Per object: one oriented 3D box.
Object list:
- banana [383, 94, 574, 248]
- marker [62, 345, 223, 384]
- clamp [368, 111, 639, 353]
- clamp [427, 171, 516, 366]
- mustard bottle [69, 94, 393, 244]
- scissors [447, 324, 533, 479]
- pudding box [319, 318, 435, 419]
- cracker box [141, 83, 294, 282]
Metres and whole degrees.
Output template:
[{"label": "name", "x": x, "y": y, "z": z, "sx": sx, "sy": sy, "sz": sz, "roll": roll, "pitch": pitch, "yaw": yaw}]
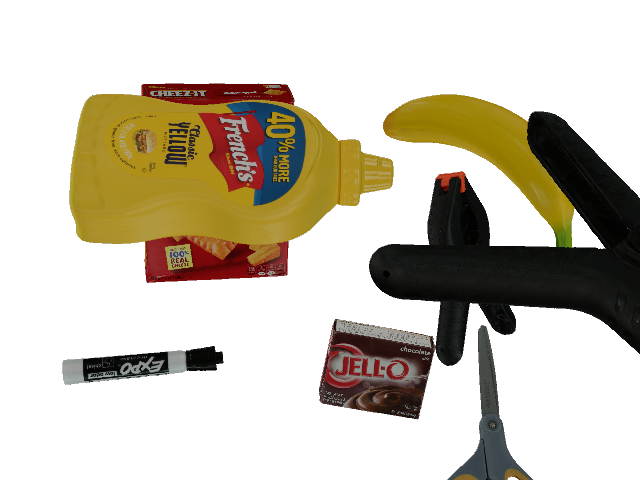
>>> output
[{"label": "banana", "x": 0.115, "y": -0.064, "z": 0.760, "sx": 0.037, "sy": 0.070, "sz": 0.198, "roll": 7, "pitch": 27, "yaw": -44}, {"label": "marker", "x": -0.135, "y": 0.095, "z": 0.815, "sx": 0.121, "sy": 0.020, "sz": 0.020, "roll": -5, "pitch": 0, "yaw": -6}, {"label": "clamp", "x": 0.138, "y": 0.016, "z": 0.489, "sx": 0.210, "sy": 0.036, "sz": 0.164, "roll": 32, "pitch": 49, "yaw": 32}, {"label": "clamp", "x": 0.127, "y": 0.027, "z": 0.967, "sx": 0.039, "sy": 0.171, "sz": 0.120, "roll": -11, "pitch": 13, "yaw": 34}, {"label": "mustard bottle", "x": -0.051, "y": -0.043, "z": 0.653, "sx": 0.191, "sy": 0.096, "sz": 0.058, "roll": 2, "pitch": -36, "yaw": -2}, {"label": "scissors", "x": 0.123, "y": 0.162, "z": 0.865, "sx": 0.096, "sy": 0.202, "sz": 0.016, "roll": -10, "pitch": -34, "yaw": -11}, {"label": "pudding box", "x": 0.061, "y": 0.140, "z": 1.163, "sx": 0.113, "sy": 0.090, "sz": 0.039, "roll": 9, "pitch": 23, "yaw": -3}, {"label": "cracker box", "x": -0.115, "y": -0.063, "z": 1.187, "sx": 0.164, "sy": 0.214, "sz": 0.072, "roll": -2, "pitch": 24, "yaw": -11}]
